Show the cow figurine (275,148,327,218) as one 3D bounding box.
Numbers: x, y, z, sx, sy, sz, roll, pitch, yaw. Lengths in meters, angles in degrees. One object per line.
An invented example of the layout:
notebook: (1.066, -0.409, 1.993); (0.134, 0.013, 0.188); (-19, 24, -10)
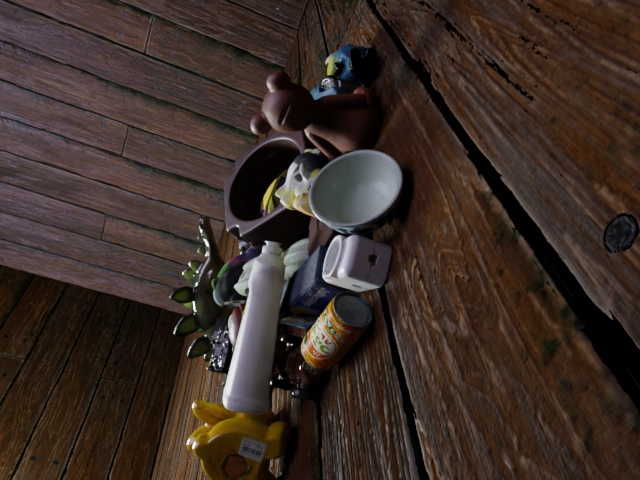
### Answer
cow figurine: (-0.011, -0.084, 0.782); (0.098, 0.068, 0.167); (-67, 16, 7)

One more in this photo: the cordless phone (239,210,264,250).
cordless phone: (-0.130, 0.036, 1.293); (0.147, 0.089, 0.184); (-73, -15, -49)

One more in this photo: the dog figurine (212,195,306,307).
dog figurine: (-0.120, 0.023, 1.078); (0.108, 0.191, 0.219); (126, 143, -67)

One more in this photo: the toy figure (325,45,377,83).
toy figure: (0.053, -0.323, 1.028); (0.089, 0.082, 0.180); (-68, 17, 7)

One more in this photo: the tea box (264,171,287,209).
tea box: (-0.086, -0.155, 1.363); (0.098, 0.068, 0.169); (-107, 36, -65)

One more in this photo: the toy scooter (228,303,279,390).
toy scooter: (-0.118, 0.209, 0.975); (0.135, 0.075, 0.183); (-176, 78, -72)

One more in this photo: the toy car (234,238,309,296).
toy car: (-0.064, 0.049, 0.928); (0.202, 0.056, 0.073); (-21, 34, 34)

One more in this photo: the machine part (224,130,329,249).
machine part: (-0.076, -0.093, 0.986); (0.201, 0.087, 0.201); (-29, 48, 22)

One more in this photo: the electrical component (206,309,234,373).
electrical component: (-0.159, 0.210, 1.080); (0.058, 0.114, 0.134); (-6, 61, 37)

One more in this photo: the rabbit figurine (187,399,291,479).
rabbit figurine: (-0.125, 0.308, 0.833); (0.173, 0.162, 0.121); (-51, -31, -80)

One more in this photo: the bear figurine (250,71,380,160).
bear figurine: (-0.006, -0.203, 0.871); (0.132, 0.196, 0.120); (-95, 24, -59)

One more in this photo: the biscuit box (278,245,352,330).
biscuit box: (-0.011, 0.078, 0.814); (0.202, 0.059, 0.063); (132, 153, -59)

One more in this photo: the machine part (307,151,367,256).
machine part: (0.032, -0.047, 0.819); (0.179, 0.056, 0.179); (-163, 90, -76)

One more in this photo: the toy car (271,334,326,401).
toy car: (-0.038, 0.185, 0.805); (0.202, 0.053, 0.089); (158, 126, -70)

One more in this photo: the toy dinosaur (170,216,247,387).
toy dinosaur: (-0.218, 0.176, 1.197); (0.105, 0.199, 0.470); (-87, -15, -77)

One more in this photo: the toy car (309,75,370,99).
toy car: (0.027, -0.232, 0.994); (0.162, 0.109, 0.103); (169, 104, -64)
